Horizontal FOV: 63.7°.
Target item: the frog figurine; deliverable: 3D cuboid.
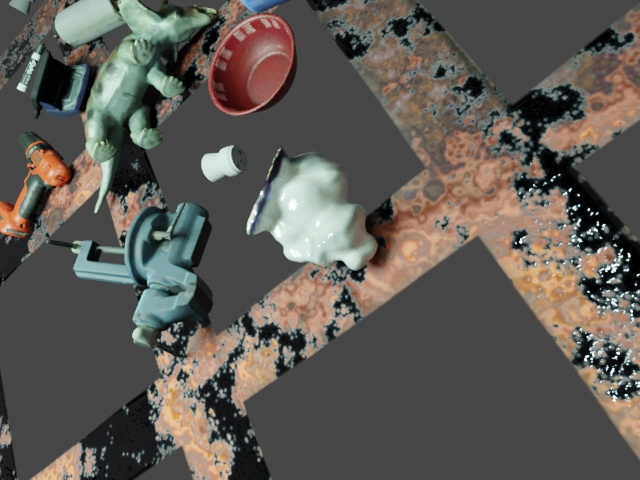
[{"bbox_3d":[0.002,-0.033,0.652,0.159,0.138,0.122,25,-8,-2],"label":"frog figurine"}]
